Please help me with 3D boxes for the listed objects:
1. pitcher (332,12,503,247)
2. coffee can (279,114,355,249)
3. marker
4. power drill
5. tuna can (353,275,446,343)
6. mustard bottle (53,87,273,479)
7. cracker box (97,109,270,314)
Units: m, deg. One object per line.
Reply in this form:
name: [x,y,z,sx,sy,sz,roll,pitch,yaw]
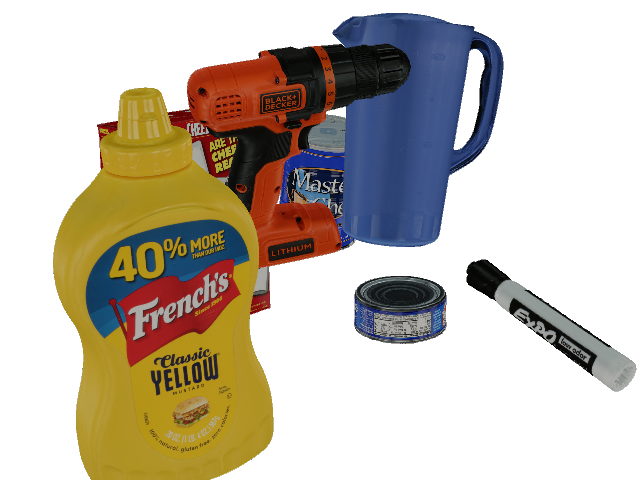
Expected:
pitcher: [0.097,-0.120,1.150,0.149,0.243,0.144,12,14,31]
coffee can: [0.002,-0.071,1.310,0.103,0.140,0.103,5,28,-3]
marker: [0.126,0.044,0.604,0.020,0.020,0.121,0,28,-40]
power drill: [-0.017,-0.072,0.885,0.184,0.188,0.057,-10,38,-16]
tuna can: [0.073,0.062,0.981,0.086,0.034,0.086,-1,19,0]
mustard bottle: [-0.075,0.023,0.505,0.096,0.192,0.058,-12,24,-23]
cracker box: [-0.131,-0.019,1.055,0.072,0.214,0.163,13,21,42]
